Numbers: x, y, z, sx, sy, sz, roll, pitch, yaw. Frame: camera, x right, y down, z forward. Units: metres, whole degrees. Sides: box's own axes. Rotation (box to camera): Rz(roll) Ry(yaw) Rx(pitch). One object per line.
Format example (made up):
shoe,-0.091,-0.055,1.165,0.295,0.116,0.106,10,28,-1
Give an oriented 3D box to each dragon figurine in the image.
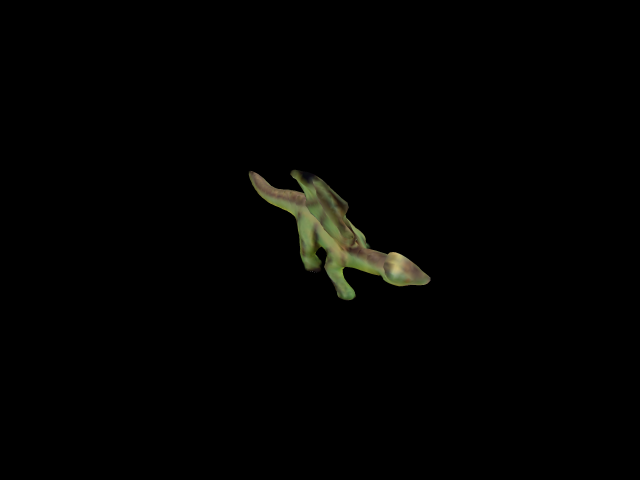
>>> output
dragon figurine,0.003,-0.043,0.850,0.414,0.123,0.238,39,-20,18
